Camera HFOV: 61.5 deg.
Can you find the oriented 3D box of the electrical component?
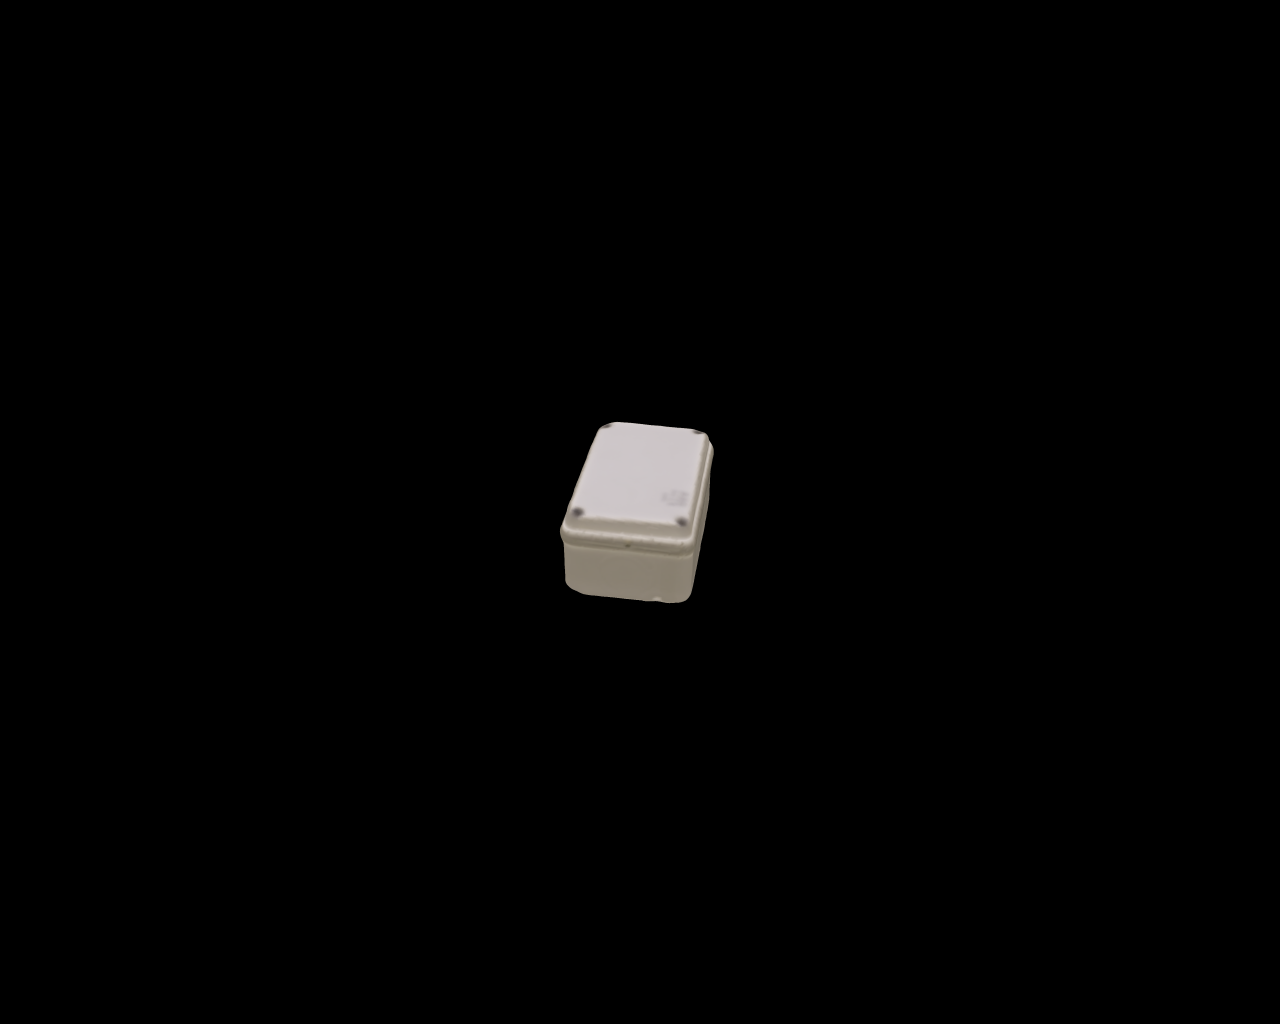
[{"bbox_3d":[0.001,-0.003,0.650,0.078,0.057,0.113,6,37,8],"label":"electrical component"}]
